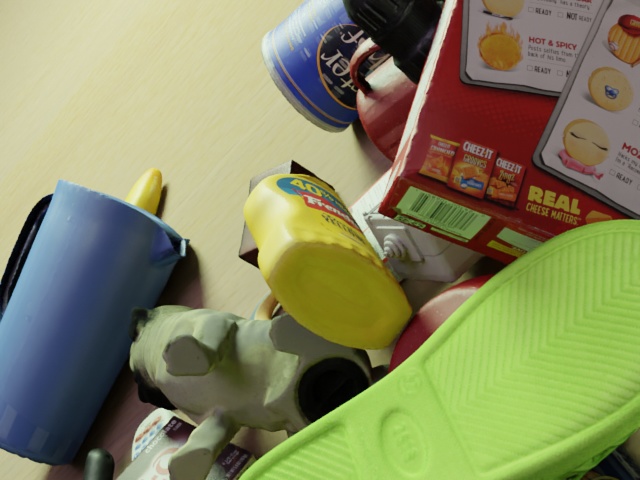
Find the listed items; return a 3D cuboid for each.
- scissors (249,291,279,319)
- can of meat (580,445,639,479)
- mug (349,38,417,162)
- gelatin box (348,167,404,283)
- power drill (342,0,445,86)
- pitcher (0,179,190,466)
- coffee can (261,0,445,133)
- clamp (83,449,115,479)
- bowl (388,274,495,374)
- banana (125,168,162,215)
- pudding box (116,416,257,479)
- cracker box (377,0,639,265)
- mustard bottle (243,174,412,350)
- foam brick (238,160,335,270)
[{"bbox_3d":[-0.071,0.084,0.866,0.202,0.016,0.096,-11,55,46],"label":"scissors"},{"bbox_3d":[0.126,0.149,0.532,0.102,0.057,0.084,-50,37,12],"label":"can of meat"},{"bbox_3d":[0.072,-0.106,0.754,0.082,0.117,0.093,-34,44,38],"label":"mug"},{"bbox_3d":[0.045,-0.001,0.776,0.089,0.030,0.073,-44,37,21],"label":"gelatin box"},{"bbox_3d":[0.116,-0.164,0.696,0.057,0.184,0.187,-14,44,60],"label":"power drill"},{"bbox_3d":[-0.235,0.073,0.982,0.243,0.145,0.149,-66,13,-7],"label":"pitcher"},{"bbox_3d":[0.037,-0.167,0.853,0.140,0.102,0.103,-37,39,28],"label":"coffee can"},{"bbox_3d":[-0.191,0.253,0.864,0.120,0.039,0.172,-57,39,10],"label":"clamp"},{"bbox_3d":[0.091,0.080,0.631,0.162,0.055,0.162,-32,42,34],"label":"bowl"},{"bbox_3d":[-0.216,0.015,1.085,0.198,0.037,0.070,-55,35,5],"label":"banana"},{"bbox_3d":[-0.106,0.188,0.759,0.090,0.039,0.113,16,50,40],"label":"pudding box"},{"bbox_3d":[0.141,-0.087,0.602,0.072,0.164,0.213,118,171,-70],"label":"cracker box"},{"bbox_3d":[-0.004,0.001,0.716,0.058,0.096,0.192,-56,21,12],"label":"mustard bottle"},{"bbox_3d":[-0.026,-0.015,0.856,0.051,0.053,0.078,-25,47,39],"label":"foam brick"}]
